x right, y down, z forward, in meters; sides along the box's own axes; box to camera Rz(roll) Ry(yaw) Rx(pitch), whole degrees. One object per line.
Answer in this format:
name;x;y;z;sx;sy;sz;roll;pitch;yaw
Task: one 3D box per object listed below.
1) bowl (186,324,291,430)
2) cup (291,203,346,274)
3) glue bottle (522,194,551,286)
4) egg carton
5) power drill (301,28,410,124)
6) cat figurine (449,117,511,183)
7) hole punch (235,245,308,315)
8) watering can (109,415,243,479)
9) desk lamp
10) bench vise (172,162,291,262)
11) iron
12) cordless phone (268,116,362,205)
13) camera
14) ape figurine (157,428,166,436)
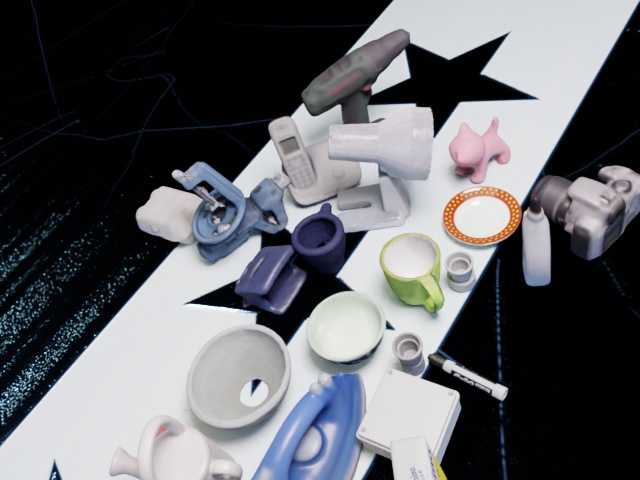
bowl;-0.114;0.218;0.876;0.167;0.075;0.167;-10;50;12
cup;0.009;0.004;0.992;0.091;0.095;0.118;0;53;20
glue bottle;0.314;-0.008;0.837;0.037;0.173;0.078;-7;50;15
egg carton;-0.300;-0.049;1.165;0.149;0.070;0.107;14;59;29
power drill;0.086;-0.278;1.117;0.229;0.209;0.075;-26;48;-2
cat figurine;0.277;-0.166;1.017;0.128;0.118;0.067;-40;50;-14
hole punch;-0.092;0.062;0.984;0.100;0.091;0.109;15;59;29
watering can;-0.192;0.302;0.756;0.173;0.194;0.100;-22;48;2
desk lamp;0.104;-0.120;0.978;0.203;0.214;0.118;-9;50;13
bench vise;-0.165;-0.082;1.041;0.121;0.220;0.208;32;68;37
iron;-0.018;0.263;0.759;0.118;0.142;0.258;13;58;29
cordless phone;-0.011;-0.164;1.075;0.147;0.185;0.094;-24;48;0
camera;0.413;-0.065;0.896;0.143;0.101;0.136;-41;50;-15
ape figurine;-0.228;0.295;0.843;0.078;0.092;0.076;-23;48;1
